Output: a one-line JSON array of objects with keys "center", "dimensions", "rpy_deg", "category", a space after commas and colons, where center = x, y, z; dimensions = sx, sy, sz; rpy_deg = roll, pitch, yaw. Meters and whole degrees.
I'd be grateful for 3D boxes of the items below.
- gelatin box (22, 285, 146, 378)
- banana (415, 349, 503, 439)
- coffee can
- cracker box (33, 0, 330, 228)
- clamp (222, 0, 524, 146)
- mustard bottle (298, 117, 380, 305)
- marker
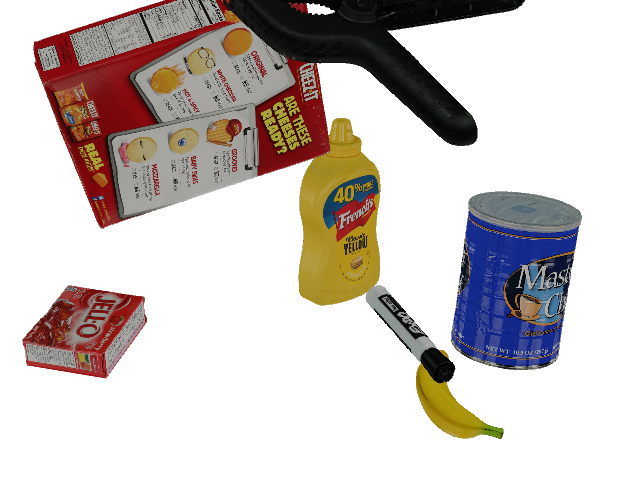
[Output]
[{"center": [-0.198, 0.075, 0.904], "dimensions": [0.073, 0.030, 0.089], "rpy_deg": [8, 32, 13], "category": "gelatin box"}, {"center": [0.149, 0.185, 1.273], "dimensions": [0.069, 0.037, 0.198], "rpy_deg": [10, 21, -19], "category": "banana"}, {"center": [0.181, 0.035, 0.995], "dimensions": [0.103, 0.140, 0.103], "rpy_deg": [4, 19, -2], "category": "coffee can"}, {"center": [-0.110, -0.118, 0.889], "dimensions": [0.213, 0.164, 0.072], "rpy_deg": [-20, 48, -8], "category": "cracker box"}, {"center": [0.029, -0.141, 0.721], "dimensions": [0.210, 0.164, 0.036], "rpy_deg": [12, -40, 4], "category": "clamp"}, {"center": [0.021, -0.034, 1.112], "dimensions": [0.096, 0.192, 0.058], "rpy_deg": [-19, 29, -37], "category": "mustard bottle"}, {"center": [0.068, 0.071, 0.816], "dimensions": [0.020, 0.020, 0.121], "rpy_deg": [0, 27, -26], "category": "marker"}]
